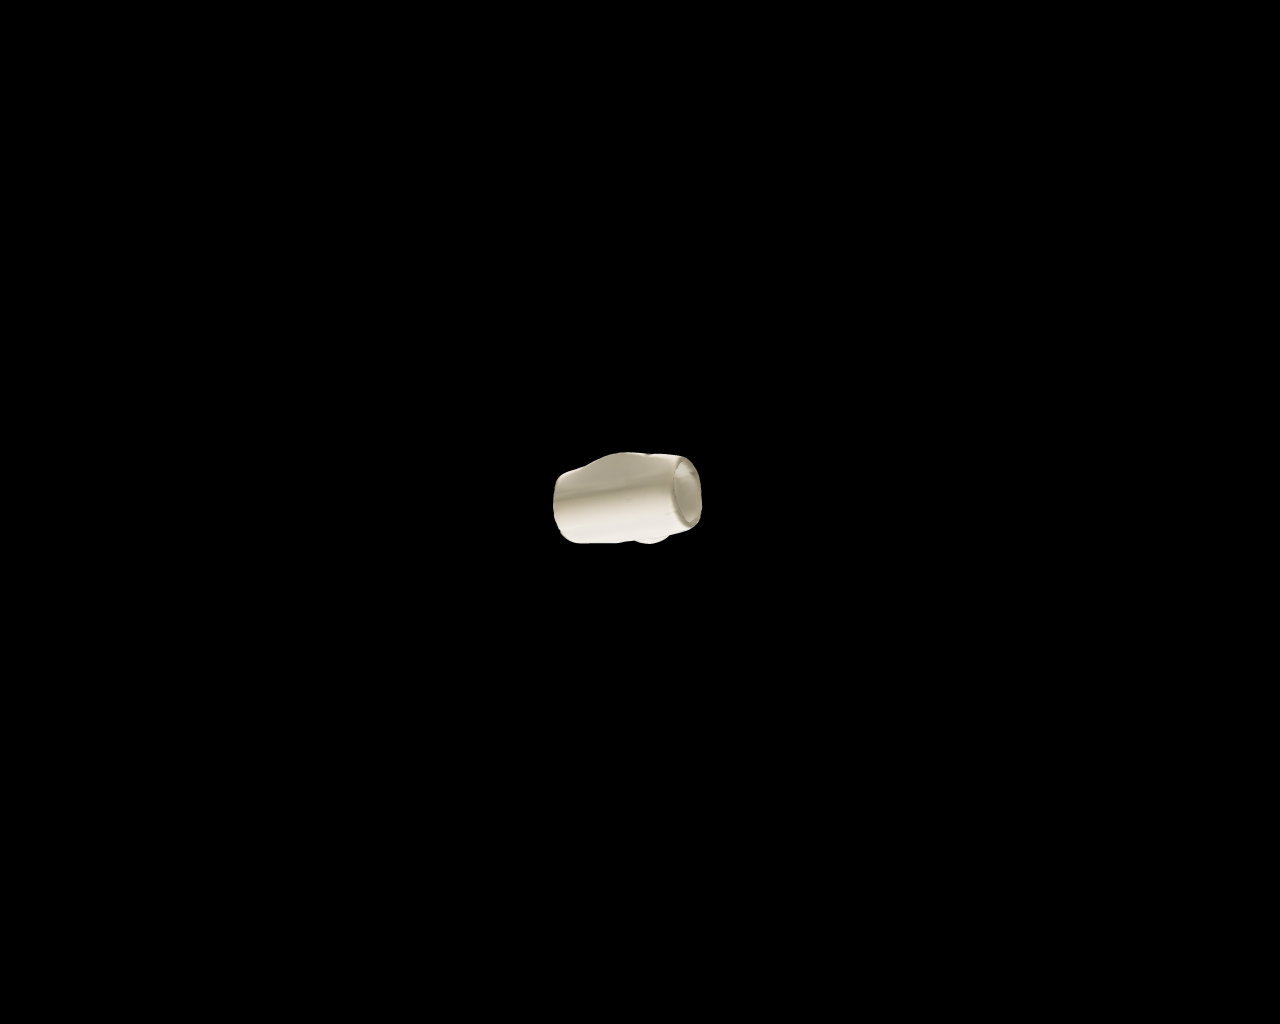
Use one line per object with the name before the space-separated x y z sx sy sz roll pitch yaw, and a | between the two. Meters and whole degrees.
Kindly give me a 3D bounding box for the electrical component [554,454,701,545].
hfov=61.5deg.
electrical component | 0.001 -0.003 0.650 0.077 0.043 0.079 -8 -19 25
